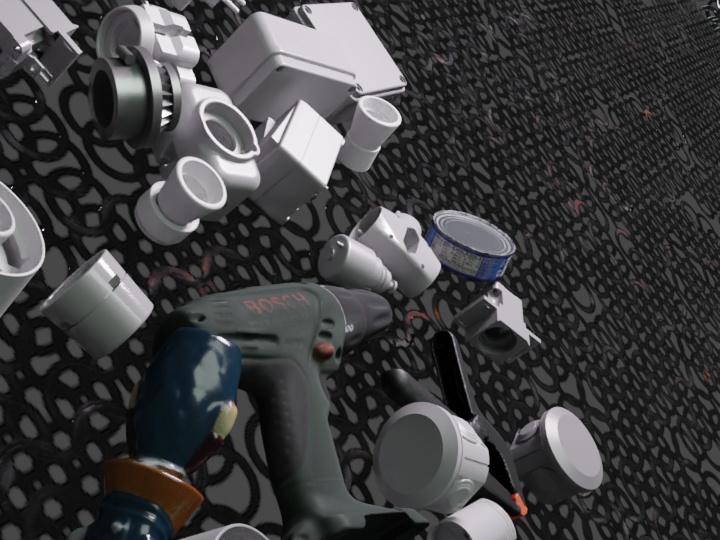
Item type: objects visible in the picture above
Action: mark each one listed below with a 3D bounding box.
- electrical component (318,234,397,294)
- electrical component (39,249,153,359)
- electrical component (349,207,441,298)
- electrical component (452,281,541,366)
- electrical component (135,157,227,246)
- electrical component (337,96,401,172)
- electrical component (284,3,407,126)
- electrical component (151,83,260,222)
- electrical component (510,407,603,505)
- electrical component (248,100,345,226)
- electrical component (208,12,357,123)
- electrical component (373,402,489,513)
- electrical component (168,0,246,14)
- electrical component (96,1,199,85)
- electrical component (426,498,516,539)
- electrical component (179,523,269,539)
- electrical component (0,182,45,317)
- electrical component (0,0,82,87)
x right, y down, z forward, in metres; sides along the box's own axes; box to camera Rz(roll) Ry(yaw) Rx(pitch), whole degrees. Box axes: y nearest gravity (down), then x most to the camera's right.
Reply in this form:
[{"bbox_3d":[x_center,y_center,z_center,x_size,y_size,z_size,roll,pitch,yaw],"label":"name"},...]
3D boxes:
[{"bbox_3d":[0.000,0.000,0.915,0.078,0.040,0.040,28,41,-35],"label":"electrical component"},{"bbox_3d":[-0.164,0.023,0.674,0.047,0.055,0.055,49,33,-16],"label":"electrical component"},{"bbox_3d":[0.035,-0.026,0.981,0.077,0.043,0.079,43,33,-17],"label":"electrical component"},{"bbox_3d":[0.131,0.049,1.037,0.081,0.042,0.063,37,33,-25],"label":"electrical component"},{"bbox_3d":[-0.131,-0.049,0.779,0.045,0.055,0.045,33,38,-30],"label":"electrical component"},{"bbox_3d":[0.005,-0.125,1.014,0.044,0.065,0.044,19,38,-16],"label":"electrical component"},{"bbox_3d":[-0.022,-0.204,1.060,0.108,0.056,0.109,57,33,5],"label":"electrical component"},{"bbox_3d":[-0.119,-0.093,0.831,0.054,0.059,0.095,4,58,-51],"label":"electrical component"},{"bbox_3d":[0.179,0.170,0.978,0.080,0.051,0.080,32,38,-30],"label":"electrical component"},{"bbox_3d":[-0.060,-0.097,0.909,0.061,0.062,0.096,41,35,-19],"label":"electrical component"},{"bbox_3d":[-0.067,-0.172,0.954,0.113,0.078,0.057,5,54,-50],"label":"electrical component"},{"bbox_3d":[0.054,0.144,0.816,0.051,0.080,0.080,26,42,-44],"label":"electrical component"},{"bbox_3d":[-0.136,-0.264,0.978,0.076,0.047,0.083,42,35,-15],"label":"electrical component"},{"bbox_3d":[-0.169,-0.175,0.846,0.057,0.058,0.078,3,58,-54],"label":"electrical component"},{"bbox_3d":[0.091,0.205,0.839,0.081,0.043,0.043,-9,68,-55],"label":"electrical component"},{"bbox_3d":[-0.081,0.200,0.628,0.099,0.064,0.099,49,25,-32],"label":"electrical component"},{"bbox_3d":[-0.237,-0.015,0.627,0.099,0.064,0.099,43,20,-20],"label":"electrical component"},{"bbox_3d":[-0.243,-0.169,0.760,0.081,0.042,0.063,49,34,-7],"label":"electrical component"}]
